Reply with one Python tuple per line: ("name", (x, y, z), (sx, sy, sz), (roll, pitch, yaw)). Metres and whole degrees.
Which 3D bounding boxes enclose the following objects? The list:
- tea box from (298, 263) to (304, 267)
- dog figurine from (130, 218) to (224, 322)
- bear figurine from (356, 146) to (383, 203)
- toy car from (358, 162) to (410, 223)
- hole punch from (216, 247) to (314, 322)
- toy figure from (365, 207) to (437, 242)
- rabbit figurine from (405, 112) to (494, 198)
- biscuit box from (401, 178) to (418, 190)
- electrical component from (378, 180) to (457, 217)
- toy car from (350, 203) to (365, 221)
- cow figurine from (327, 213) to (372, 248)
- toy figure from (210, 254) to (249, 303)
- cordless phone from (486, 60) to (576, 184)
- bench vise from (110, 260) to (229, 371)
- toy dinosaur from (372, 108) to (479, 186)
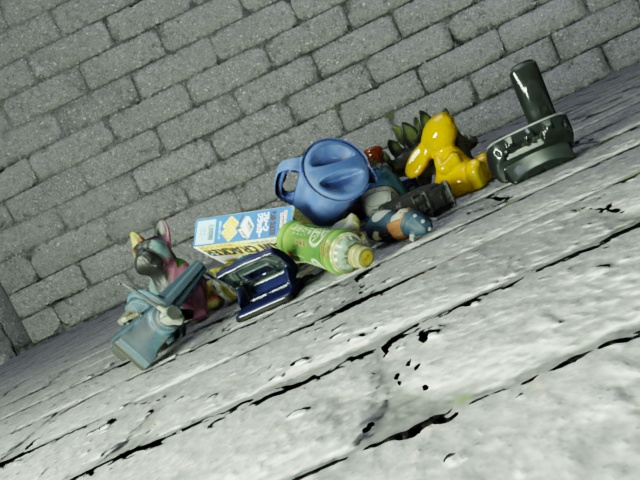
("tea box", (-0.122, 0.037, 1.209), (0.170, 0.098, 0.068), (-21, 6, 25))
("dog figurine", (-0.295, 0.065, 1.089), (0.108, 0.219, 0.191), (-20, 7, 16))
("bear figurine", (0.066, -0.128, 1.276), (0.196, 0.132, 0.120), (-14, -10, 6))
("toy car", (0.133, -0.082, 1.124), (0.109, 0.161, 0.103), (-16, 52, 15))
("hole punch", (-0.095, 0.065, 0.877), (0.142, 0.092, 0.116), (-28, 1, 10))
("toy figure", (0.129, -0.024, 0.890), (0.154, 0.058, 0.064), (-11, 54, 65))
("rabbit figurine", (0.262, -0.175, 1.115), (0.162, 0.173, 0.122), (-15, 15, 42))
("biscuit box", (0.202, -0.122, 1.452), (0.059, 0.062, 0.203), (-26, 6, -16))
("electrical component", (0.170, -0.057, 1.005), (0.134, 0.058, 0.115), (-26, 3, -14))
("toy car", (0.117, -0.067, 1.323), (0.089, 0.053, 0.202), (-26, 17, -29))
("cow figurine", (0.040, 0.000, 1.015), (0.098, 0.068, 0.167), (-31, 4, 4))
("toy figure", (-0.148, 0.075, 1.062), (0.089, 0.082, 0.180), (-5, -16, -37))
("cordless phone", (0.343, -0.201, 0.923), (0.147, 0.184, 0.089), (-24, 10, 12))
("bench vise", (-0.262, 0.111, 0.911), (0.223, 0.129, 0.241), (-47, 6, 48))
("toy dinosaur", (0.249, -0.199, 1.271), (0.471, 0.198, 0.105), (-28, 2, -41))
